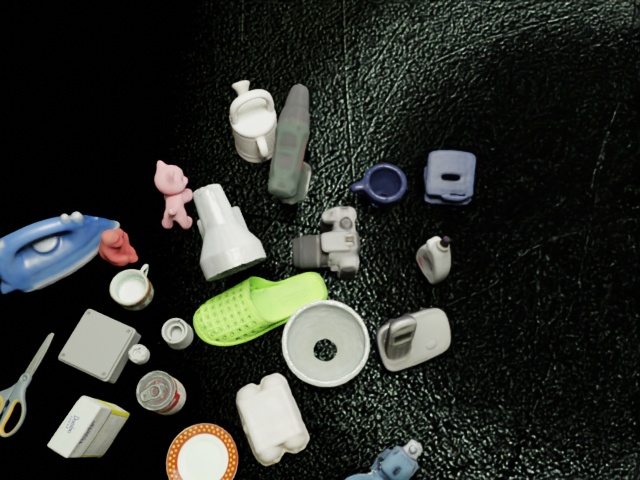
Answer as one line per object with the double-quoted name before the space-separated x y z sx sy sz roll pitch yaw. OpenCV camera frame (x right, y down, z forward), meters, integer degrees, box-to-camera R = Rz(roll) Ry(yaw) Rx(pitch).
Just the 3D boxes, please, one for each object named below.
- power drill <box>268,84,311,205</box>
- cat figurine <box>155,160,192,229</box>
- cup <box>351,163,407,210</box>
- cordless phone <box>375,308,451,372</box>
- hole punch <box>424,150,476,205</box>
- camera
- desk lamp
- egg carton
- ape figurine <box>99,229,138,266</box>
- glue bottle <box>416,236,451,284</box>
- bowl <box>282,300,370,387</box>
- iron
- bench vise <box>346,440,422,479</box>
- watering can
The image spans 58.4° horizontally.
"power drill" -0.059 -0.175 1.192 0.075 0.208 0.229 8 68 2
"cat figurine" -0.311 -0.100 1.204 0.067 0.118 0.128 -5 68 -3
"cup" 0.122 -0.102 1.227 0.118 0.095 0.091 -8 68 -5
"cordless phone" 0.180 0.172 1.068 0.148 0.185 0.094 -22 70 -10
"hole punch" 0.283 -0.135 1.247 0.108 0.091 0.101 3 68 0
"camera" 0.011 0.004 1.178 0.137 0.101 0.143 -3 68 -2
"desk lamp" -0.186 -0.004 1.116 0.118 0.213 0.203 -21 70 -9
"egg carton" -0.090 0.331 1.059 0.107 0.069 0.150 -23 70 -10
"ape figurine" -0.419 0.009 1.171 0.076 0.092 0.078 5 68 1
"glue bottle" 0.232 0.028 1.134 0.037 0.173 0.078 -28 71 -12
"bowl" 0.010 0.205 1.110 0.167 0.075 0.167 1 68 -1
"iron" -0.542 -0.001 1.146 0.258 0.141 0.118 -29 71 -12
"bench vise" 0.090 0.415 0.947 0.121 0.220 0.207 22 69 8
"watering can" -0.148 -0.263 1.234 0.101 0.194 0.172 -39 73 -15
